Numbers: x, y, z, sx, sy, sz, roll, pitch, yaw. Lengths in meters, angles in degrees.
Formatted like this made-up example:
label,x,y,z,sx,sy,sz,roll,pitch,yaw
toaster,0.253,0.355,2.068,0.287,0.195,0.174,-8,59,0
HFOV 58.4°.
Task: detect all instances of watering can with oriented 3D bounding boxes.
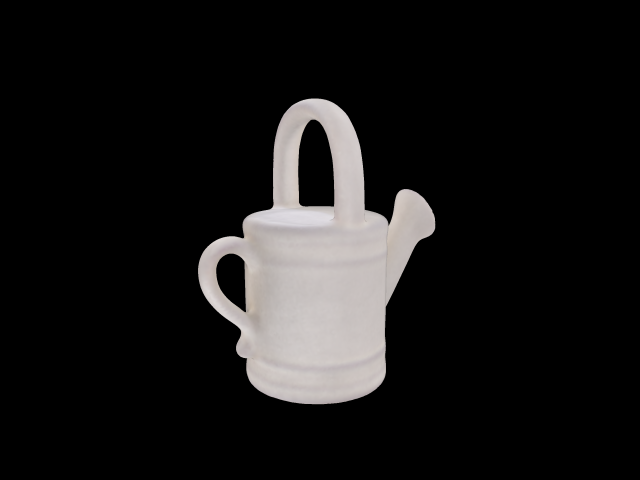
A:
label,x,y,z,sx,sy,sz,roll,pitch,yaw
watering can,0.002,0.001,0.402,0.100,0.194,0.173,8,14,37
